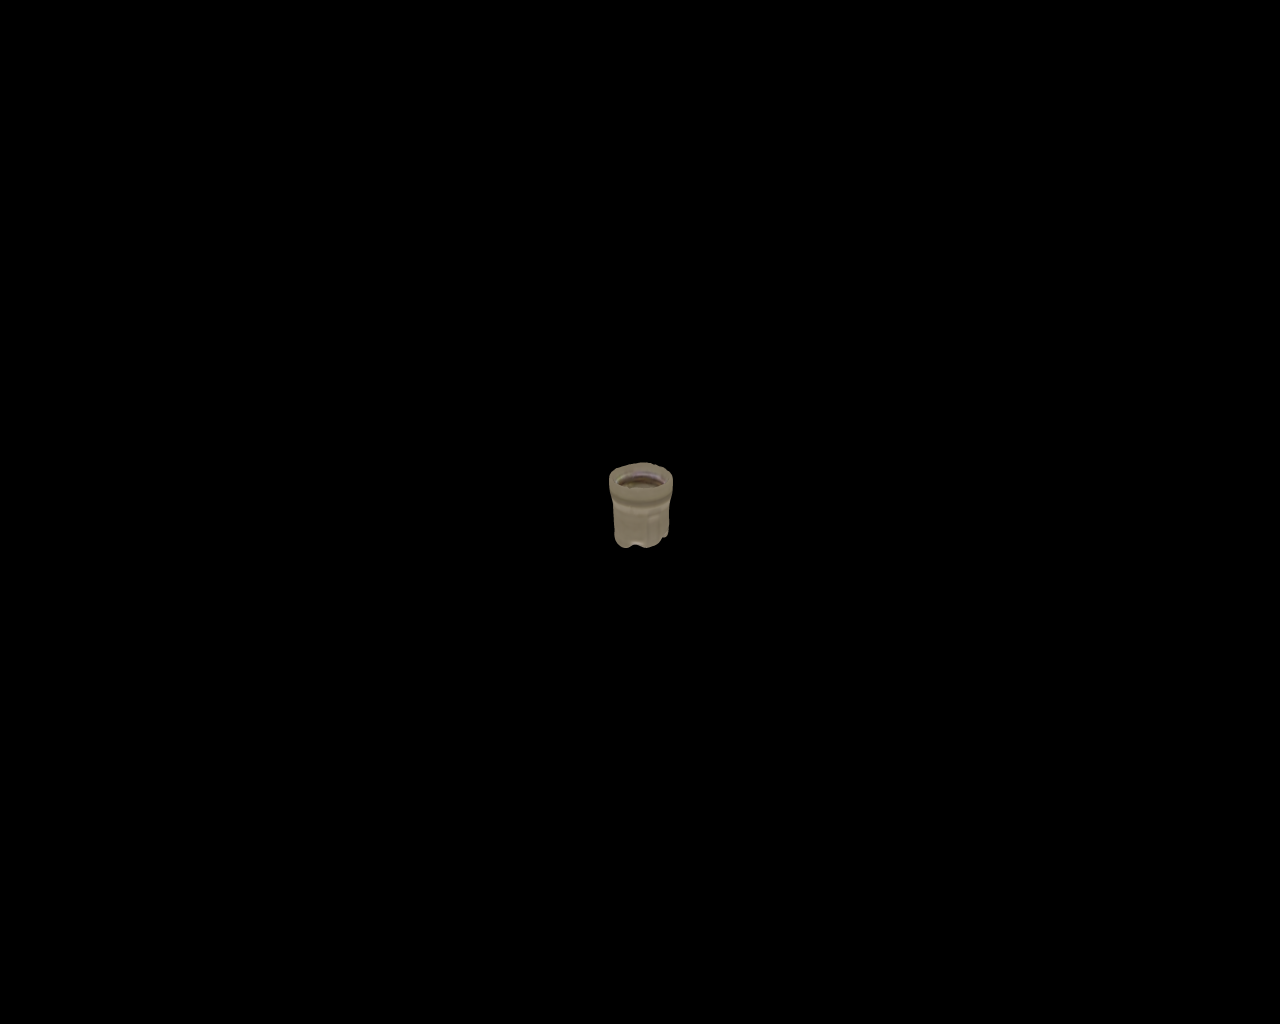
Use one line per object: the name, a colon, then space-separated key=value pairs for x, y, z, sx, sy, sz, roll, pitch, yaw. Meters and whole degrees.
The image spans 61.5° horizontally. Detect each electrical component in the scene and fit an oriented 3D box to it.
electrical component: x=0.001 y=-0.003 z=0.650 sx=0.040 sy=0.046 sz=0.040 roll=0 pitch=28 yaw=0
